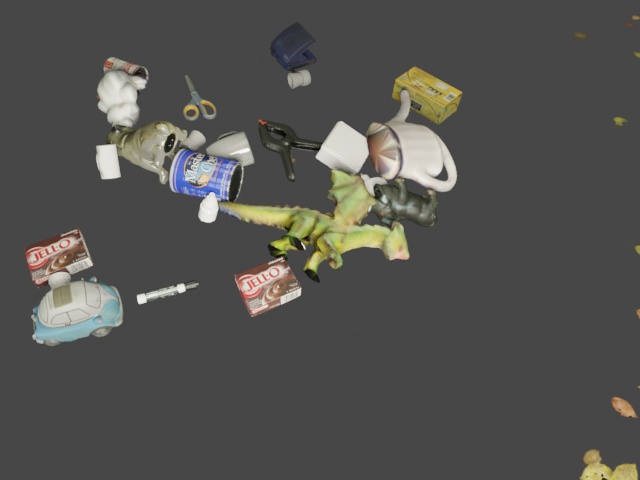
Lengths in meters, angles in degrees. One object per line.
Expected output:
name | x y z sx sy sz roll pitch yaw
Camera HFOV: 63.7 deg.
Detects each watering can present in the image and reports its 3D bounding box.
watering can | 0.211 -0.257 1.296 0.225 0.102 0.354 -4 56 -30

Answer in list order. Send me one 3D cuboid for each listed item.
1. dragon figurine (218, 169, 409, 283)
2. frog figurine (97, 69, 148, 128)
dragon figurine | 0.003 -0.056 1.113 0.413 0.119 0.247 32 62 17
frog figurine | -0.520 -0.354 1.327 0.137 0.120 0.163 -9 55 31
